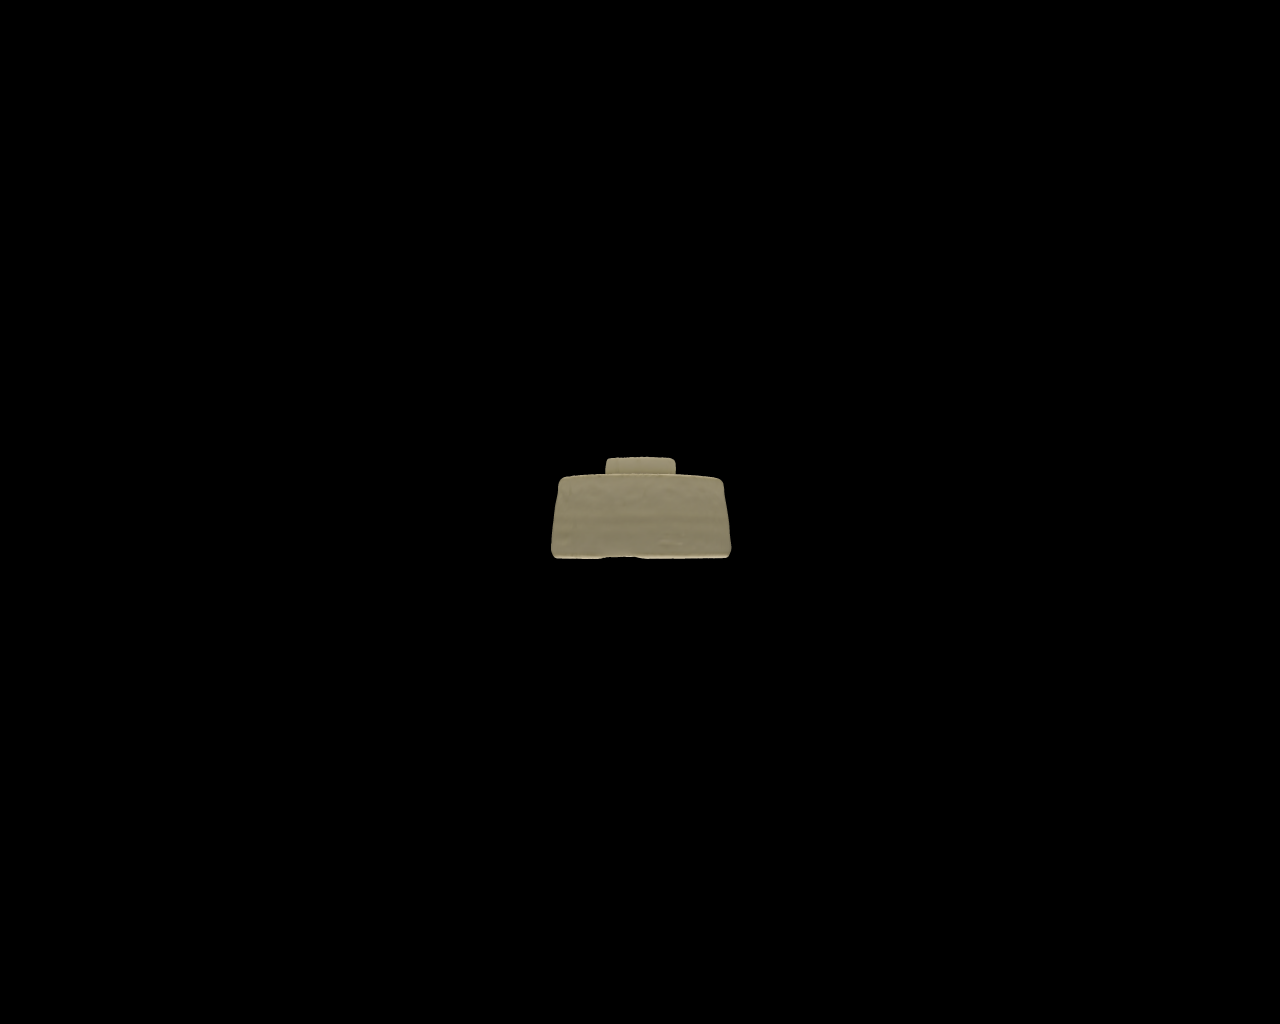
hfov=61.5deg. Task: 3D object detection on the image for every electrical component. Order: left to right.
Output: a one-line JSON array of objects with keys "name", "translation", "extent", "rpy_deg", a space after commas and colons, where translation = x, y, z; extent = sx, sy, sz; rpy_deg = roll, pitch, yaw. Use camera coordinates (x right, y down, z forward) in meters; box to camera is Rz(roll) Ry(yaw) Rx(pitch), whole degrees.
[{"name": "electrical component", "translation": [0.001, -0.003, 0.650], "extent": [0.108, 0.060, 0.108], "rpy_deg": [0, -2, 0]}]
